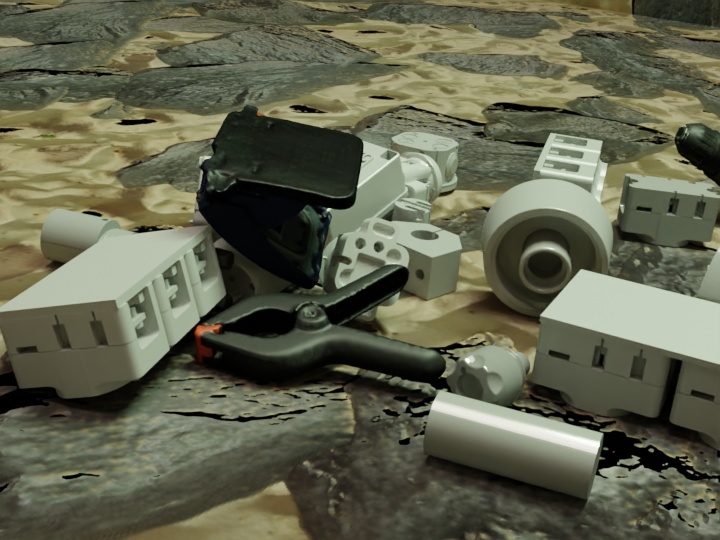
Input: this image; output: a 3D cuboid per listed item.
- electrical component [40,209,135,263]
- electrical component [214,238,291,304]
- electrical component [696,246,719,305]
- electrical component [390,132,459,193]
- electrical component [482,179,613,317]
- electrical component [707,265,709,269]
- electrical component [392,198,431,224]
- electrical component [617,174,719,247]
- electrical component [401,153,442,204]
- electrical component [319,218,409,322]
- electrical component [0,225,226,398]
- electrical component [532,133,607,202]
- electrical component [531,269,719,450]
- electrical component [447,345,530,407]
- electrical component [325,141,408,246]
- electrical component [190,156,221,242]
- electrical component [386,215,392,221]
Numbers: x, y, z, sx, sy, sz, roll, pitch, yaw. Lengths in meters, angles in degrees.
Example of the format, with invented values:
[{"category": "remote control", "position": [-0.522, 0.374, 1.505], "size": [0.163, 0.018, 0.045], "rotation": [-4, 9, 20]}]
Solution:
[{"category": "electrical component", "position": [-0.214, -0.021, 0.878], "size": [0.081, 0.043, 0.043], "rotation": [12, 23, 15]}, {"category": "electrical component", "position": [-0.097, -0.003, 0.857], "size": [0.079, 0.044, 0.077], "rotation": [18, 25, 20]}, {"category": "electrical component", "position": [0.300, 0.022, 0.823], "size": [0.060, 0.108, 0.108], "rotation": [24, 28, 26]}, {"category": "electrical component", "position": [0.068, -0.117, 1.175], "size": [0.080, 0.051, 0.080], "rotation": [5, 22, -2]}, {"category": "electrical component", "position": [0.150, -0.012, 0.870], "size": [0.108, 0.108, 0.060], "rotation": [9, 28, 7]}, {"category": "electrical component", "position": [0.338, 0.007, 0.949], "size": [0.062, 0.048, 0.048], "rotation": [6, 21, 18]}, {"category": "electrical component", "position": [0.046, -0.038, 0.981], "size": [0.040, 0.046, 0.040], "rotation": [5, 23, -2]}, {"category": "electrical component", "position": [0.310, -0.059, 1.087], "size": [0.089, 0.055, 0.050], "rotation": [8, 22, 4]}, {"category": "electrical component", "position": [0.046, -0.087, 1.090], "size": [0.057, 0.058, 0.078], "rotation": [-19, 33, -42]}, {"category": "electrical component", "position": [0.000, 0.000, 0.845], "size": [0.058, 0.078, 0.057], "rotation": [18, -7, -18]}, {"category": "electrical component", "position": [-0.162, 0.026, 0.731], "size": [0.089, 0.061, 0.150], "rotation": [-6, 18, 18]}, {"category": "electrical component", "position": [0.200, -0.069, 1.038], "size": [0.062, 0.089, 0.150], "rotation": [11, 22, 12]}, {"category": "electrical component", "position": [0.226, 0.065, 0.752], "size": [0.186, 0.060, 0.105], "rotation": [15, 24, 22]}, {"category": "electrical component", "position": [0.091, 0.071, 0.726], "size": [0.043, 0.043, 0.062], "rotation": [23, 26, 35]}, {"category": "electrical component", "position": [-0.031, -0.073, 0.990], "size": [0.109, 0.056, 0.109], "rotation": [23, 50, 36]}, {"category": "electrical component", "position": [-0.105, -0.050, 0.918], "size": [0.061, 0.061, 0.096], "rotation": [6, -16, 0]}, {"category": "electrical component", "position": [0.025, -0.063, 1.043], "size": [0.062, 0.043, 0.043], "rotation": [25, 29, 38]}]
